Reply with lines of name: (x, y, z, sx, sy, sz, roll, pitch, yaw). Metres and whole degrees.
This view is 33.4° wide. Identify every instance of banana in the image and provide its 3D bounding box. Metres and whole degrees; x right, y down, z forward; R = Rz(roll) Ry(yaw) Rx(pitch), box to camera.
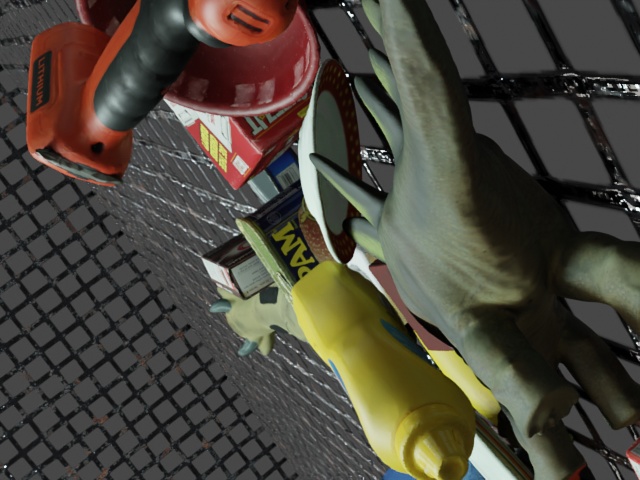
banana: (0.115, 0.084, 0.816, 0.198, 0.037, 0.070, 48, 145, 9)

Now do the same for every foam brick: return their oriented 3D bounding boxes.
foam brick: (0.082, 0.033, 0.750, 0.078, 0.051, 0.053, 54, 165, -6)

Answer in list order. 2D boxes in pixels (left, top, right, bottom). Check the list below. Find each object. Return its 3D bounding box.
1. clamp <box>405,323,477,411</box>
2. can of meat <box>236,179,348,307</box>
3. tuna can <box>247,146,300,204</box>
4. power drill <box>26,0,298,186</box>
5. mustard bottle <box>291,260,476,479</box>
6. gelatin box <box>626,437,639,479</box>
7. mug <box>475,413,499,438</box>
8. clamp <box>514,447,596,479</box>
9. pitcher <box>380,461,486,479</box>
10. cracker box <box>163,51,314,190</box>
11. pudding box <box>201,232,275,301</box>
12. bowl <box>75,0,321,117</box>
clamp: (0.090, 0.121, 0.969, 0.120, 0.039, 0.171, 53, 162, 15)
can of meat: (-0.006, 0.001, 0.885, 0.102, 0.084, 0.057, 57, 168, -17)
tuna can: (-0.044, -0.064, 0.959, 0.086, 0.033, 0.086, 49, 167, 15)
power drill: (-0.085, -0.131, 0.550, 0.057, 0.188, 0.184, 21, -136, -32)
mustard bottle: (0.042, 0.083, 0.617, 0.096, 0.058, 0.192, 52, 180, -24)
gelatin box: (0.228, 0.155, 0.620, 0.073, 0.030, 0.089, 57, 166, -27)
mug: (0.113, 0.198, 0.904, 0.117, 0.093, 0.081, 57, 179, 11)
clamp: (0.201, 0.217, 0.856, 0.165, 0.036, 0.210, 46, 169, 19)
pitcher: (0.140, 0.262, 0.802, 0.242, 0.149, 0.145, 46, -158, -14)
cracker box: (-0.096, -0.153, 0.825, 0.213, 0.072, 0.164, 52, 168, -2)
pudding box: (-0.043, 0.007, 0.972, 0.039, 0.113, 0.090, 61, 165, -15)
bowl: (-0.071, -0.151, 0.681, 0.162, 0.055, 0.162, 13, 149, 8)
